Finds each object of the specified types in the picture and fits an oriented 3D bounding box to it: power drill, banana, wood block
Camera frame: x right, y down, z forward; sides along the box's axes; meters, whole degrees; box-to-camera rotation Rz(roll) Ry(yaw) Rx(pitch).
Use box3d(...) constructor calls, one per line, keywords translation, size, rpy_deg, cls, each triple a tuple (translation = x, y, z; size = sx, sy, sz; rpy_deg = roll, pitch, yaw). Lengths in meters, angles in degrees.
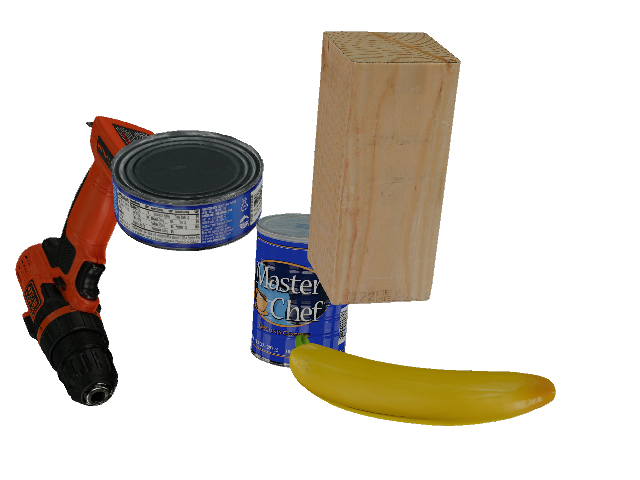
box3d(translation=(-0.174, 0.012, 0.839), size=(0.057, 0.188, 0.185), rpy_deg=(15, 25, -40), cls="power drill")
box3d(translation=(0.054, 0.094, 0.720), size=(0.198, 0.037, 0.069), rpy_deg=(10, 35, 27), cls="banana")
box3d(translation=(0.048, -0.060, 0.879), size=(0.090, 0.206, 0.091), rpy_deg=(-2, 26, -14), cls="wood block")

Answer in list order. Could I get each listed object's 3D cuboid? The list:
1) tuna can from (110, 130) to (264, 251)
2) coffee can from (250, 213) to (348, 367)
box3d(translation=(-0.075, -0.029, 0.608), size=(0.086, 0.034, 0.086), rpy_deg=(2, 32, -1), cls="tuna can")
box3d(translation=(-0.020, 0.051, 1.123), size=(0.103, 0.140, 0.103), rpy_deg=(3, 14, -1), cls="coffee can")
